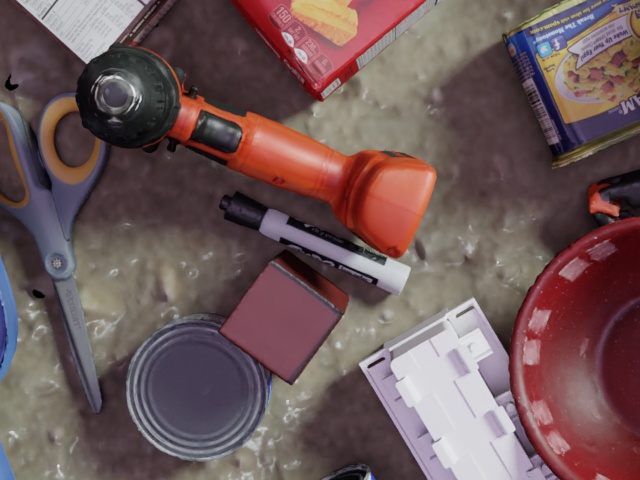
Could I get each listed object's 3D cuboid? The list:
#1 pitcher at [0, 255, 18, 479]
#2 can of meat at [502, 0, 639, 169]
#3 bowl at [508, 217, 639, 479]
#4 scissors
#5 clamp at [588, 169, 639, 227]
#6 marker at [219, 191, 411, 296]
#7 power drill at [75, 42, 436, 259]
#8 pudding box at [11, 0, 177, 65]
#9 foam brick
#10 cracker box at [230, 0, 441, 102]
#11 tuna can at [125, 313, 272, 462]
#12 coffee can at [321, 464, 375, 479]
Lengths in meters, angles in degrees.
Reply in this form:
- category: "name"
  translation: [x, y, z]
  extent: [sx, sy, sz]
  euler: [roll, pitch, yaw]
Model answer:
- category: "pitcher"
  translation: [-0.257, 0.072, 0.614]
  extent: [0.149, 0.144, 0.243]
  euler: [-14, 101, 50]
- category: "can of meat"
  translation: [0.163, -0.099, 0.602]
  extent: [0.102, 0.057, 0.084]
  euler: [-24, 91, 5]
- category: "bowl"
  translation: [0.188, 0.069, 0.580]
  extent: [0.162, 0.055, 0.162]
  euler: [-4, 81, 29]
- category: "scissors"
  translation: [-0.146, -0.002, 0.653]
  extent: [0.096, 0.016, 0.202]
  euler: [-28, 93, 6]
- category: "clamp"
  translation: [0.259, -0.002, 0.606]
  extent: [0.210, 0.036, 0.165]
  euler: [25, 109, 4]
- category: "marker"
  translation: [-0.004, 0.001, 0.641]
  extent: [0.121, 0.020, 0.020]
  euler: [24, 96, 2]
- category: "power drill"
  translation: [-0.036, -0.051, 0.567]
  extent: [0.187, 0.184, 0.057]
  euler: [23, 96, -8]
- category: "pudding box"
  translation: [-0.141, -0.165, 0.627]
  extent: [0.113, 0.039, 0.090]
  euler: [43, 98, 2]
- category: "foam brick"
  translation: [-0.019, 0.042, 0.617]
  extent: [0.051, 0.078, 0.053]
  euler: [36, 95, 1]
- category: "cracker box"
  translation: [0.027, -0.208, 0.594]
  extent: [0.214, 0.072, 0.164]
  euler: [-40, 91, 6]
- category: "tuna can"
  translation: [-0.072, 0.088, 0.647]
  extent: [0.086, 0.033, 0.086]
  euler: [0, 95, 4]
- category: "coffee can"
  translation: [0.025, 0.217, 0.617]
  extent: [0.103, 0.103, 0.140]
  euler: [-34, 92, 6]
